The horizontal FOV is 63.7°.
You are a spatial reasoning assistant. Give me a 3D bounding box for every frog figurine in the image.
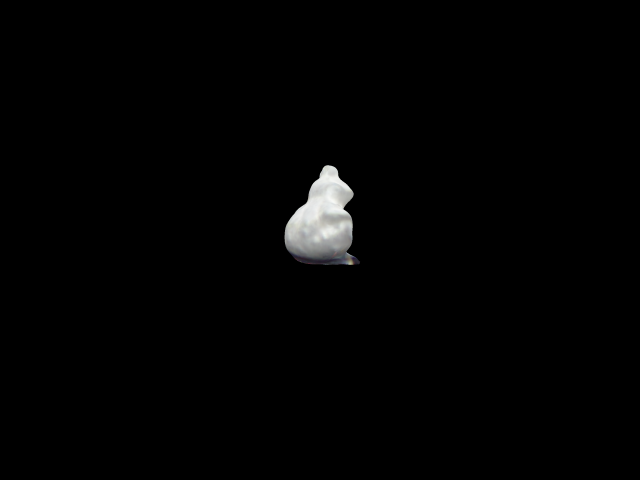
[{"bbox_3d":[0.003,-0.043,0.850,0.123,0.158,0.138,-3,9,-22],"label":"frog figurine"}]
